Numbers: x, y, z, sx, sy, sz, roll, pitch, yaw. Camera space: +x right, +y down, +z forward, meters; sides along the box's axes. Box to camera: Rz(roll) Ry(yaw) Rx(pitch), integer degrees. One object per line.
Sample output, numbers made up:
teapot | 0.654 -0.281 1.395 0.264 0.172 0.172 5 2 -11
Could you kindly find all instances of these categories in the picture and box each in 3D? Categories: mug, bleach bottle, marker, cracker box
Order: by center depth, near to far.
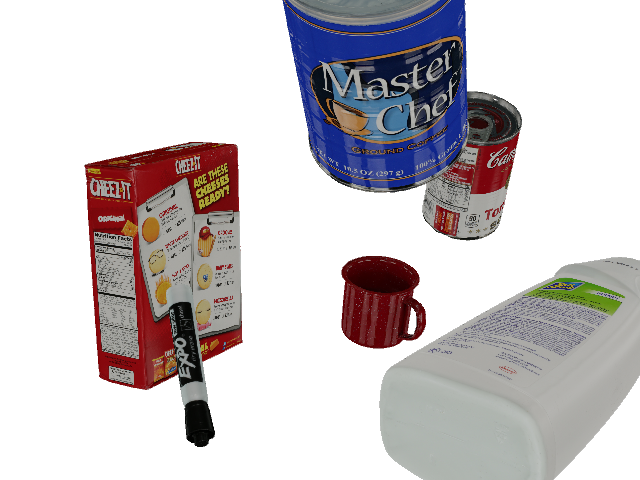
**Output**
bleach bottle | 0.145 0.063 0.616 0.103 0.068 0.250 17 28 38
marker | -0.088 0.083 0.721 0.020 0.121 0.020 -9 -36 -7
cracker box | -0.151 0.019 1.054 0.072 0.214 0.163 6 15 30
mug | 0.077 0.080 1.273 0.117 0.081 0.093 25 34 33

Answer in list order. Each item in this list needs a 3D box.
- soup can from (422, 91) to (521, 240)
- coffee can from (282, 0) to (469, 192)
soup can | 0.120 -0.059 0.860 0.068 0.102 0.068 2 42 -2
coffee can | 0.034 -0.111 0.622 0.103 0.102 0.140 0 -37 9
